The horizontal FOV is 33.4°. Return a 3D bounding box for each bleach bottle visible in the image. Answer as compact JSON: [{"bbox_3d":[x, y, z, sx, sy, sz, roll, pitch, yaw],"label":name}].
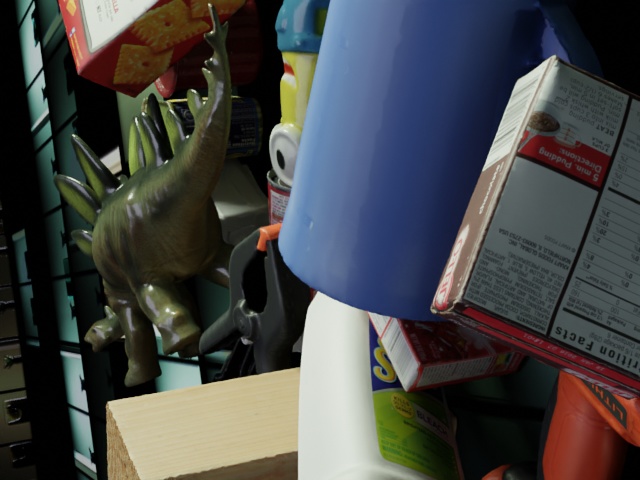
[{"bbox_3d":[0.027,0.071,0.641,0.068,0.102,0.251,-40,35,28],"label":"bleach bottle"}]

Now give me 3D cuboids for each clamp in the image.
[{"bbox_3d":[-0.047,0.054,0.760,0.120,0.039,0.171,34,127,38],"label":"clamp"},{"bbox_3d":[-0.088,0.151,0.985,0.210,0.036,0.164,123,170,-63],"label":"clamp"}]

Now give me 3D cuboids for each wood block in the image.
[{"bbox_3d":[-0.027,0.147,0.694,0.091,0.205,0.090,-135,43,-55],"label":"wood block"}]

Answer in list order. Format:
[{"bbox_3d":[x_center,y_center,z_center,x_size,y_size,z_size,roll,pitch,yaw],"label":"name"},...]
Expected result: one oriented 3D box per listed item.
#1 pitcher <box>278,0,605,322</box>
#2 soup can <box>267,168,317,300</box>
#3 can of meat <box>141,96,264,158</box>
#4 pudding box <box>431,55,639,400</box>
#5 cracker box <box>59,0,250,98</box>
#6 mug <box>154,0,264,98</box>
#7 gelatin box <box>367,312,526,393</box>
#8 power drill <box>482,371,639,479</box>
[{"bbox_3d":[0.067,-0.086,0.523,0.145,0.149,0.243,-72,-7,-62],"label":"pitcher"},{"bbox_3d":[-0.005,0.001,0.775,0.069,0.068,0.102,-140,46,-58],"label":"soup can"},{"bbox_3d":[-0.106,-0.101,0.958,0.102,0.083,0.057,-159,63,-64],"label":"can of meat"},{"bbox_3d":[0.107,-0.005,0.425,0.039,0.090,0.113,138,155,-75],"label":"pudding box"},{"bbox_3d":[-0.113,-0.239,0.829,0.214,0.072,0.164,-34,60,26],"label":"cracker box"},{"bbox_3d":[-0.102,-0.183,0.927,0.093,0.081,0.117,123,134,-57],"label":"mug"},{"bbox_3d":[0.068,0.040,0.611,0.030,0.073,0.089,108,147,-44],"label":"gelatin box"},{"bbox_3d":[0.138,0.133,0.494,0.185,0.057,0.188,-125,35,-48],"label":"power drill"}]
